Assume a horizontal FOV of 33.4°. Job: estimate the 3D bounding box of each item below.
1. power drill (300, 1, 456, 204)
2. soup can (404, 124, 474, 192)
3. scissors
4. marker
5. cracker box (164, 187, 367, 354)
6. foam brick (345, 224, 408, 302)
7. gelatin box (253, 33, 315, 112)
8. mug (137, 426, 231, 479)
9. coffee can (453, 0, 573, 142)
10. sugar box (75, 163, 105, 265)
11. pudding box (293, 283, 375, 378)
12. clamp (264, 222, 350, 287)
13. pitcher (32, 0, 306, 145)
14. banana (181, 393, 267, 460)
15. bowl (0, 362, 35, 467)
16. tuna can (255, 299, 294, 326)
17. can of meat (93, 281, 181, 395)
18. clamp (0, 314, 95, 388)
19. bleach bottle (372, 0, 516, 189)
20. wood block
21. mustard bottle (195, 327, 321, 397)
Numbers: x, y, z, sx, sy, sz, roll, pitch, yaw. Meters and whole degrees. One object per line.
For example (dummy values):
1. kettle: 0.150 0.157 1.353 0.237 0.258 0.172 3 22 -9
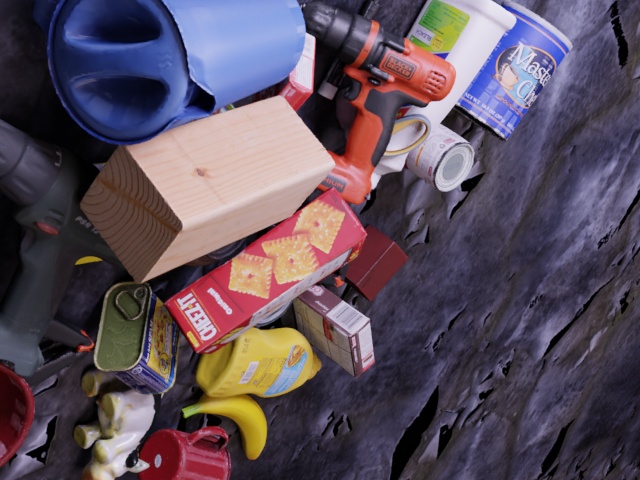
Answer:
1. power drill: 0.028 -0.144 1.141 0.184 0.057 0.188 24 113 -12
2. soup can: 0.128 -0.111 1.288 0.068 0.102 0.068 -28 138 -29
3. scissors: 0.024 -0.113 1.200 0.202 0.016 0.096 -17 113 8
4. marker: 0.034 -0.212 1.172 0.020 0.020 0.121 13 110 -51
5. cracker box: -0.057 0.037 1.160 0.213 0.072 0.164 -34 175 -4
6. foam brick: 0.065 0.029 1.383 0.078 0.051 0.053 -48 143 -5
7. gelatin box: -0.037 -0.158 1.066 0.030 0.089 0.073 25 134 -24
8. mug: -0.163 0.272 1.314 0.117 0.093 0.081 -44 140 15
9. coffee can: 0.227 -0.207 1.310 0.140 0.103 0.102 -56 143 6
10. sugar box: -0.199 -0.030 1.059 0.175 0.048 0.093 -9 126 -41
11. pudding box: 0.016 0.110 1.349 0.039 0.114 0.090 -37 142 -23
12. clamp: -0.009 0.002 1.295 0.120 0.039 0.171 -24 134 -15
13. pitcher: -0.118 -0.174 0.919 0.242 0.145 0.149 -32 104 -60
14. banana: -0.109 0.232 1.389 0.069 0.037 0.197 -33 142 6
15. bowl: -0.355 0.162 0.999 0.161 0.055 0.162 -20 131 -25
16. tuna can: -0.068 0.061 1.284 0.086 0.034 0.086 -27 137 -29
17. can of meat: -0.192 0.107 1.144 0.084 0.057 0.102 53 36 -55
18. clamp: -0.321 0.104 1.052 0.209 0.036 0.165 -11 129 -37
19. bleach bottle: 0.116 -0.169 1.226 0.068 0.103 0.251 17 108 -47
20. wood block: -0.094 -0.050 0.945 0.205 0.091 0.090 -26 164 -49
21. mustard bottle: -0.064 0.154 1.348 0.191 0.058 0.096 12 113 -50
